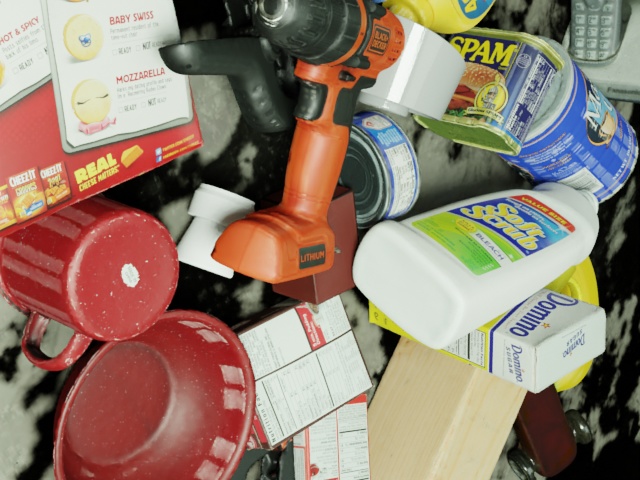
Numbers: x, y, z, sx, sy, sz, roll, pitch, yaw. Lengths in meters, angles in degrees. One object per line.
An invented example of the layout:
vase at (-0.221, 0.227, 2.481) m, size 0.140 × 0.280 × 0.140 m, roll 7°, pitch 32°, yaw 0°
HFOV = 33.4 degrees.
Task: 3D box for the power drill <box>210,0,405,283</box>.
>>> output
power drill at (-0.010, -0.069, 0.673) m, size 0.184 × 0.057 × 0.188 m, roll -9°, pitch 119°, yaw -66°

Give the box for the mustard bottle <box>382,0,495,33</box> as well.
mustard bottle at (0.110, -0.221, 0.845) m, size 0.191 × 0.058 × 0.096 m, roll -47°, pitch 129°, yaw -24°

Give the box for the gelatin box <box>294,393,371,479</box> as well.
gelatin box at (0.006, 0.170, 0.865) m, size 0.073 × 0.030 × 0.089 m, roll 2°, pitch 84°, yaw -44°

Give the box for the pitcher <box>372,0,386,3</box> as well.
pitcher at (0.054, -0.288, 0.734) m, size 0.149 × 0.145 × 0.243 m, roll 29°, pitch 85°, yaw -32°

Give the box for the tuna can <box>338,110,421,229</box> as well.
tuna can at (0.033, -0.052, 0.801) m, size 0.033 × 0.086 × 0.086 m, roll -23°, pitch 117°, yaw -36°

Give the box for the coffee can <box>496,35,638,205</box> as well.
coffee can at (0.204, -0.101, 0.939) m, size 0.140 × 0.103 × 0.103 m, roll 32°, pitch 80°, yaw -44°

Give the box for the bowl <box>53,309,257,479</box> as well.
bowl at (-0.121, 0.119, 0.723) m, size 0.161 × 0.055 × 0.162 m, roll -15°, pitch 112°, yaw -41°

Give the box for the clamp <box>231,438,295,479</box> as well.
clamp at (-0.059, 0.219, 0.795) m, size 0.171 × 0.039 × 0.120 m, roll -51°, pitch 119°, yaw -36°

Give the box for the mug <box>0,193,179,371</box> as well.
mug at (-0.146, 0.025, 0.653) m, size 0.093 × 0.082 × 0.117 m, roll 35°, pitch 77°, yaw -44°

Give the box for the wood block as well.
wood block at (0.092, 0.182, 0.923) m, size 0.090 × 0.091 × 0.206 m, roll 34°, pitch 78°, yaw -44°

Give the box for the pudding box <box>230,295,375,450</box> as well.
pudding box at (-0.021, 0.095, 0.808) m, size 0.113 × 0.039 × 0.090 m, roll -24°, pitch 98°, yaw -35°

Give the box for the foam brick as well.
foam brick at (-0.005, 0.001, 0.802) m, size 0.051 × 0.053 × 0.078 m, roll -25°, pitch 119°, yaw -37°

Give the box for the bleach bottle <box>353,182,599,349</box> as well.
bleach bottle at (0.143, 0.000, 0.849) m, size 0.250 × 0.103 × 0.068 m, roll -24°, pitch 147°, yaw -44°

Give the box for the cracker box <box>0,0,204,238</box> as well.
cracker box at (-0.166, -0.127, 0.598) m, size 0.163 × 0.072 × 0.214 m, roll -30°, pitch 120°, yaw -37°

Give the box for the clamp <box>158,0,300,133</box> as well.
clamp at (-0.048, -0.126, 0.694) m, size 0.210 × 0.036 × 0.164 m, roll 61°, pitch 31°, yaw -53°

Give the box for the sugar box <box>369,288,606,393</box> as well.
sugar box at (0.132, 0.061, 0.864) m, size 0.093 × 0.177 × 0.048 m, roll -22°, pitch 116°, yaw -38°

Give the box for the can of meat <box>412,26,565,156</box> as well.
can of meat at (0.134, -0.122, 0.868) m, size 0.057 × 0.102 × 0.084 m, roll 31°, pitch 82°, yaw -44°

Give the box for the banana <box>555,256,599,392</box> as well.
banana at (0.256, 0.074, 1.088) m, size 0.069 × 0.037 × 0.198 m, roll -18°, pitch 114°, yaw -40°
